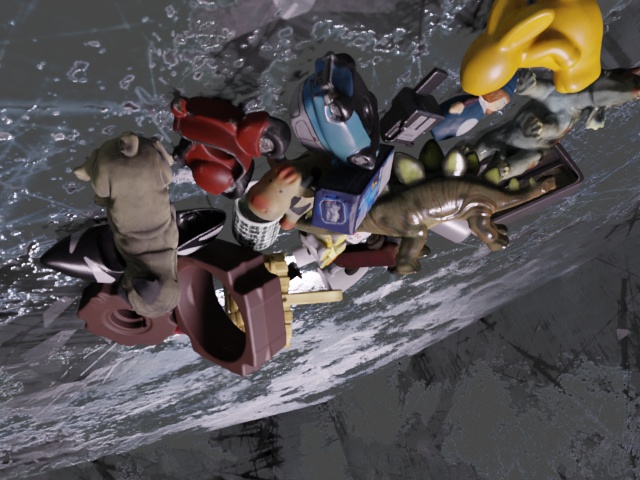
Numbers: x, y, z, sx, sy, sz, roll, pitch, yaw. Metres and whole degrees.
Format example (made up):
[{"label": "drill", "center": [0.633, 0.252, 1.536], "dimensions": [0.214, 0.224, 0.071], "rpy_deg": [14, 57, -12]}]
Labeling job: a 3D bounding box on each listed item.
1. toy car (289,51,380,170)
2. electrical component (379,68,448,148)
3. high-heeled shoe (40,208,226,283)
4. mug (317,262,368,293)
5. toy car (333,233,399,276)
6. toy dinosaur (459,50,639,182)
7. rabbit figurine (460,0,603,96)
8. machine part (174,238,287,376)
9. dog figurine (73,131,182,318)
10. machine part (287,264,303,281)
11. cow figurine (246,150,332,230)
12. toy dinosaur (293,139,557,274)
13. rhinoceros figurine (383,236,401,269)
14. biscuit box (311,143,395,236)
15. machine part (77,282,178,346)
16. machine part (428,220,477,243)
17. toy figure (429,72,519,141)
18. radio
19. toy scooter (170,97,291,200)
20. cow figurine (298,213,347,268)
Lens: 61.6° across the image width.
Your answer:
[{"label": "toy car", "center": [0.013, -0.155, 0.683], "dimensions": [0.103, 0.109, 0.161], "rpy_deg": [-8, 155, 23]}, {"label": "electrical component", "center": [0.145, -0.192, 0.788], "dimensions": [0.075, 0.048, 0.119], "rpy_deg": [2, 149, -46]}, {"label": "high-heeled shoe", "center": [-0.255, -0.001, 0.777], "dimensions": [0.145, 0.086, 0.248], "rpy_deg": [-21, 177, 36]}, {"label": "mug", "center": [0.057, 0.067, 1.251], "dimensions": [0.107, 0.081, 0.109], "rpy_deg": [-30, 156, -13]}, {"label": "toy car", "center": [0.090, 0.028, 1.110], "dimensions": [0.089, 0.053, 0.202], "rpy_deg": [45, 153, -23]}, {"label": "toy dinosaur", "center": [0.374, -0.187, 0.933], "dimensions": [0.192, 0.131, 0.404], "rpy_deg": [-11, 161, -26]}, {"label": "rabbit figurine", "center": [0.261, -0.245, 0.680], "dimensions": [0.173, 0.122, 0.162], "rpy_deg": [-24, 153, 4]}, {"label": "machine part", "center": [-0.153, 0.106, 0.889], "dimensions": [0.087, 0.202, 0.200], "rpy_deg": [-27, 122, -43]}, {"label": "dog figurine", "center": [-0.217, -0.015, 0.661], "dimensions": [0.121, 0.191, 0.172], "rpy_deg": [-18, 155, -11]}, {"label": "machine part", "center": [-0.106, 0.097, 1.177], "dimensions": [0.139, 0.084, 0.039], "rpy_deg": [-26, 133, -13]}, {"label": "cow figurine", "center": [-0.031, -0.080, 0.761], "dimensions": [0.195, 0.085, 0.127], "rpy_deg": [-37, 167, -49]}, {"label": "toy dinosaur", "center": [0.149, -0.053, 0.891], "dimensions": [0.472, 0.198, 0.105], "rpy_deg": [-15, -167, 9]}, {"label": "rhinoceros figurine", "center": [0.163, -0.014, 1.118], "dimensions": [0.073, 0.112, 0.190], "rpy_deg": [-18, 149, -16]}, {"label": "biscuit box", "center": [0.050, -0.080, 0.750], "dimensions": [0.203, 0.063, 0.059], "rpy_deg": [-52, 153, -56]}, {"label": "machine part", "center": [-0.337, 0.126, 0.956], "dimensions": [0.179, 0.056, 0.179], "rpy_deg": [0, 138, 0]}, {"label": "machine part", "center": [0.200, -0.062, 0.987], "dimensions": [0.243, 0.079, 0.079], "rpy_deg": [25, 138, -17]}, {"label": "toy figure", "center": [0.239, -0.208, 0.829], "dimensions": [0.154, 0.057, 0.064], "rpy_deg": [-29, -165, 11]}, {"label": "radio", "center": [0.382, -0.111, 1.069], "dimensions": [0.230, 0.131, 0.073], "rpy_deg": [-25, 161, 5]}, {"label": "toy scooter", "center": [-0.130, -0.118, 0.658], "dimensions": [0.135, 0.075, 0.184], "rpy_deg": [21, 153, -25]}, {"label": "cow figurine", "center": [-0.004, -0.002, 1.027], "dimensions": [0.068, 0.098, 0.167], "rpy_deg": [-43, 170, -8]}]
